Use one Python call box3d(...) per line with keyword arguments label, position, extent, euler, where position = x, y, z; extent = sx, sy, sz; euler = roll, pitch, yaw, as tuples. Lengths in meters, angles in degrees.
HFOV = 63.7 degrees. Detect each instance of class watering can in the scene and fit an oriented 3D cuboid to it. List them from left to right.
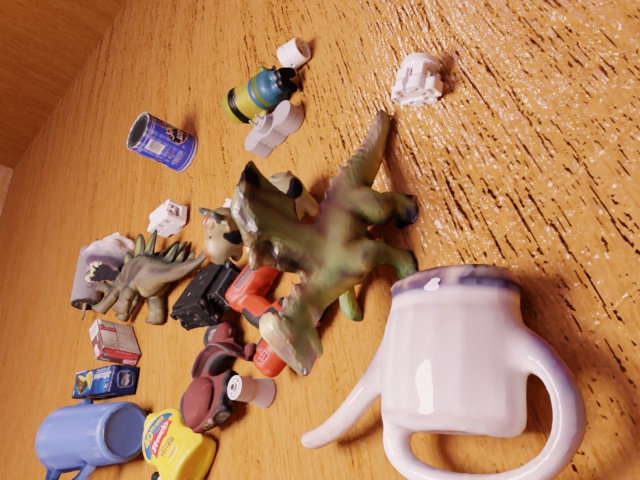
box3d(label="watering can", position=(0.104, 0.142, 0.557), extent=(0.345, 0.103, 0.228), euler=(-15, 58, 45))

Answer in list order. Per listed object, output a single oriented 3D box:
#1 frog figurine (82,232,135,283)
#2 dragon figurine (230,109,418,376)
box3d(label="frog figurine", position=(-0.537, 0.026, 1.331), extent=(0.137, 0.120, 0.163), euler=(-12, 45, 7))
box3d(label="dragon figurine", position=(0.002, -0.033, 0.666), extent=(0.121, 0.241, 0.418), euler=(-25, 55, 45))
